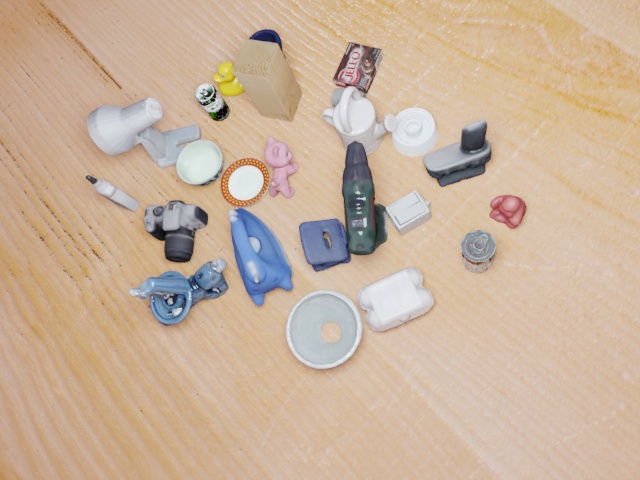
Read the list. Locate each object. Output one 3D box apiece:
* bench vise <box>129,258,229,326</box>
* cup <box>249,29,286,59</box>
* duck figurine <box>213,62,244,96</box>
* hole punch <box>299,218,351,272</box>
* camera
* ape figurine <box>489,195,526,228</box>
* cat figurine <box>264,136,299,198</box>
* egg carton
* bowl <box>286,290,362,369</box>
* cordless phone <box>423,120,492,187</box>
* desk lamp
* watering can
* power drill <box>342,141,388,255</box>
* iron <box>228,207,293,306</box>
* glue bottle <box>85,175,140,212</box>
[{"bbox_3d":[-0.317,0.096,1.273,0.121,0.220,0.207,36,85,22],"label":"bench vise"},{"bbox_3d":[-0.121,-0.471,1.467,0.117,0.095,0.092,37,85,21],"label":"cup"},{"bbox_3d":[-0.228,-0.430,1.486,0.104,0.086,0.077,-26,69,6],"label":"duck figurine"},{"bbox_3d":[0.012,0.005,1.287,0.101,0.091,0.108,-17,70,9],"label":"hole punch"},{"bbox_3d":[-0.356,-0.019,1.383,0.143,0.101,0.137,-3,72,14],"label":"camera"},{"bbox_3d":[0.400,-0.067,1.211,0.076,0.092,0.077,-21,69,7],"label":"ape figurine"},{"bbox_3d":[-0.100,-0.177,1.358,0.067,0.118,0.128,2,74,15],"label":"cat figurine"},{"bbox_3d":[0.161,0.128,1.223,0.150,0.069,0.107,-27,69,5],"label":"egg carton"},{"bbox_3d":[0.015,0.196,1.236,0.167,0.075,0.167,-4,72,13],"label":"bowl"},{"bbox_3d":[0.293,-0.199,1.229,0.147,0.185,0.094,-22,69,7],"label":"cordless phone"},{"bbox_3d":[-0.430,-0.270,1.419,0.203,0.214,0.118,-13,70,10],"label":"desk lamp"},{"bbox_3d":[0.087,-0.276,1.300,0.172,0.194,0.101,-7,72,12],"label":"watering can"},{"bbox_3d":[0.093,-0.069,1.226,0.075,0.209,0.229,-6,72,13],"label":"power drill"},{"bbox_3d":[-0.161,0.012,1.302,0.118,0.142,0.258,-28,68,4],"label":"iron"},{"bbox_3d":[-0.522,-0.122,1.418,0.078,0.173,0.037,23,80,20],"label":"glue bottle"}]
